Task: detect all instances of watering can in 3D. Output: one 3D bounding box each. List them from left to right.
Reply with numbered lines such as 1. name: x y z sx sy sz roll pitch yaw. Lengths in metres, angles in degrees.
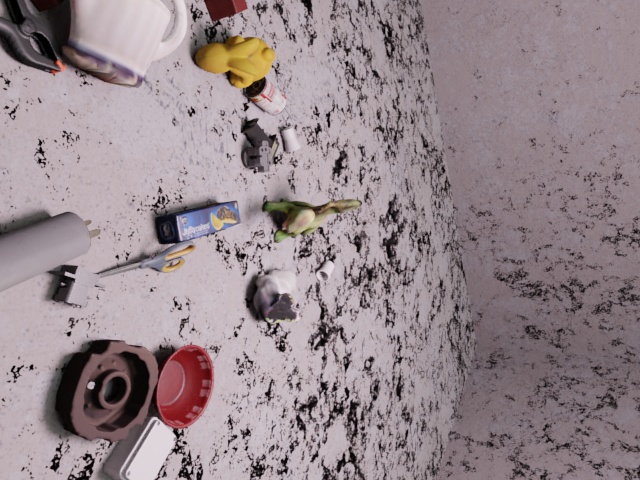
1. watering can: -0.356 -0.384 0.850 0.346 0.105 0.224 14 101 -65

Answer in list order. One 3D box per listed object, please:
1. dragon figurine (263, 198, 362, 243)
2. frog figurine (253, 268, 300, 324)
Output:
1. dragon figurine: 0.004 -0.071 1.405 0.414 0.242 0.122 -20 102 -57
2. frog figurine: -0.117 0.133 1.337 0.135 0.122 0.163 47 12 -38
